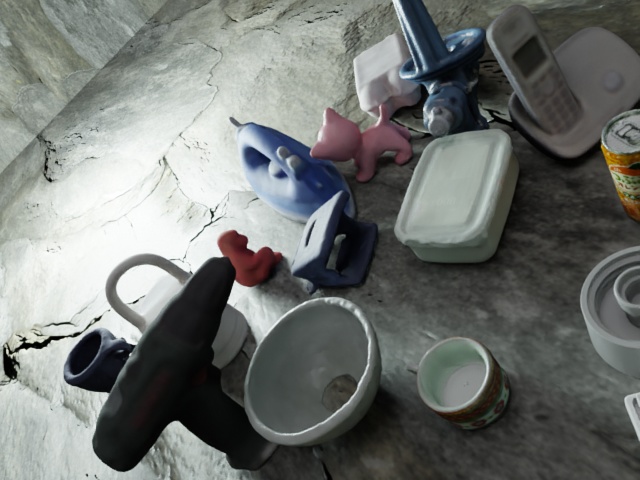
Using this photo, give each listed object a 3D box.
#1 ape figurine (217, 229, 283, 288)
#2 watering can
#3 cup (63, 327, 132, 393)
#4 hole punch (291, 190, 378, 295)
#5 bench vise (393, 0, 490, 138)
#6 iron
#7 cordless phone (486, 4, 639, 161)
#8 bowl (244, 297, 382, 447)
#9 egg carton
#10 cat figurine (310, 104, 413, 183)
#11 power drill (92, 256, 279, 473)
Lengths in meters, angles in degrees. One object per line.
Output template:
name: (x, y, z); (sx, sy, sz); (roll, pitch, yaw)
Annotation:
ape figurine: (-0.112, 0.019, 0.832); (0.076, 0.092, 0.077); (-49, 38, -7)
watering can: (-0.188, 0.091, 0.749); (0.172, 0.195, 0.101); (11, 63, 47)
cup: (-0.303, 0.185, 0.846); (0.117, 0.095, 0.091); (-24, 42, 24)
hole punch: (0.007, 0.003, 0.741); (0.100, 0.091, 0.109); (-8, 50, 37)
bench vise: (0.155, -0.233, 0.723); (0.121, 0.220, 0.207); (-29, 40, 18)
iron: (-0.050, -0.114, 0.862); (0.119, 0.142, 0.257); (-48, 38, -5)
cordless phone: (0.262, -0.192, 0.616); (0.147, 0.186, 0.093); (-46, 37, -2)
bowl: (0.003, 0.150, 0.618); (0.167, 0.075, 0.167); (-24, 41, 24)
egg carton: (0.110, -0.264, 0.919); (0.107, 0.070, 0.150); (-26, 41, 22)
cat figurine: (0.053, -0.147, 0.819); (0.127, 0.118, 0.067); (-27, 40, 21)
power drill: (-0.116, 0.155, 0.612); (0.230, 0.209, 0.075); (-51, 38, -9)
